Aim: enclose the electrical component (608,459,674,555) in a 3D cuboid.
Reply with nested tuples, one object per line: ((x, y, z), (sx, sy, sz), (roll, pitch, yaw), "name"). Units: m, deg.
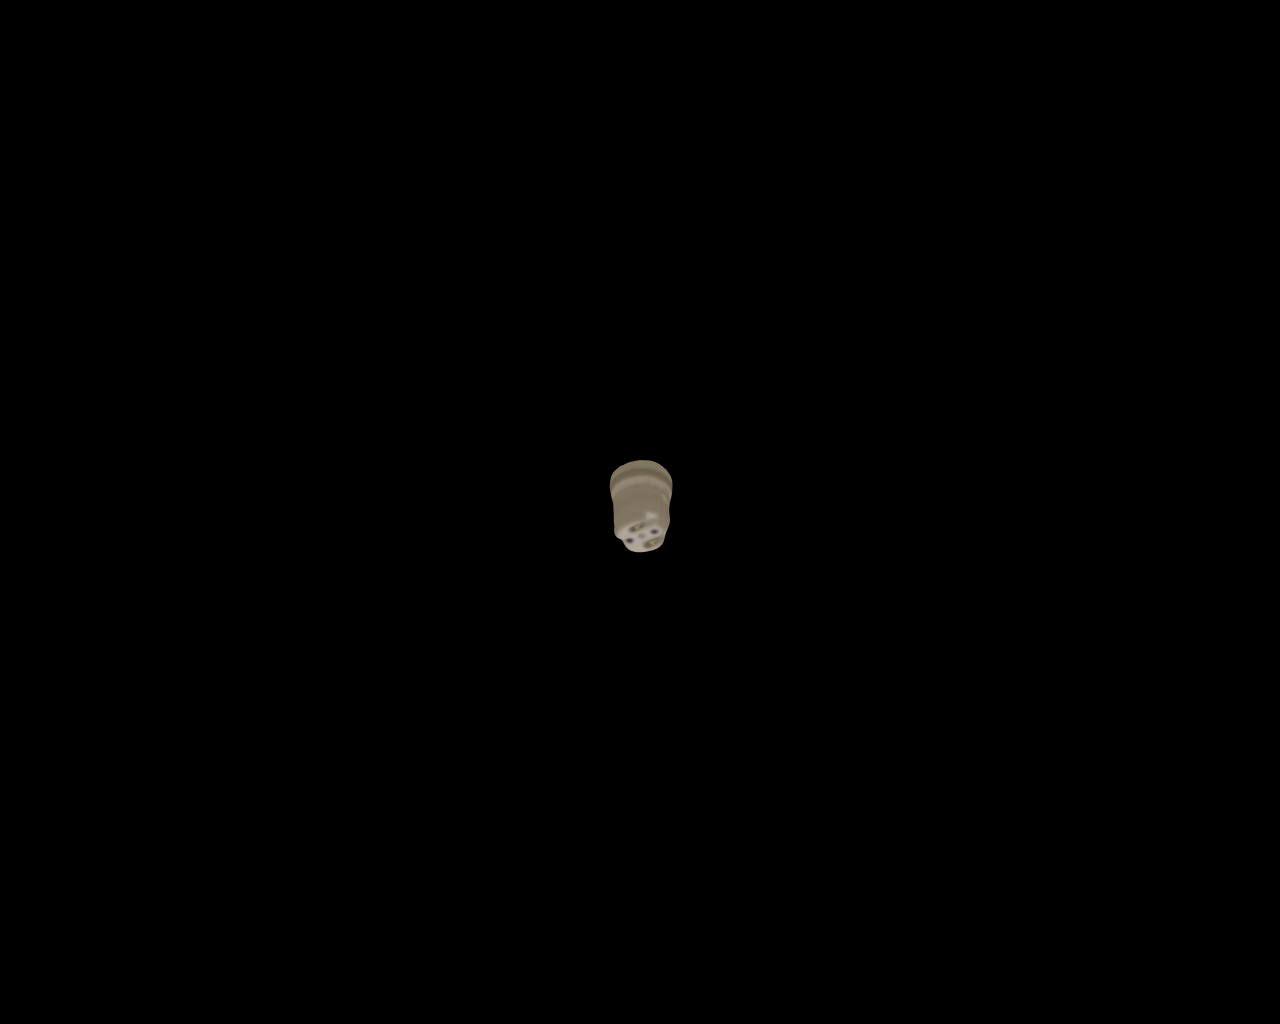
((0.001, -0.003, 0.650), (0.040, 0.046, 0.040), (0, -38, 0), "electrical component")
